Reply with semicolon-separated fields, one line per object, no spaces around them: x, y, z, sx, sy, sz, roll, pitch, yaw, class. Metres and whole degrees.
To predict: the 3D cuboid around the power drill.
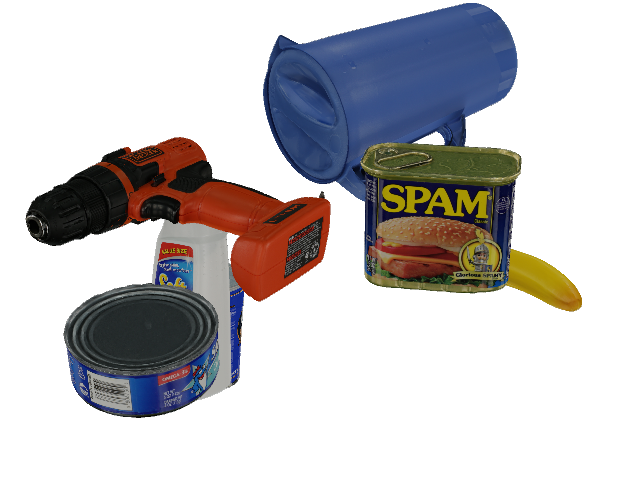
-0.101;-0.018;0.811;0.188;0.057;0.184;23;32;25;power drill

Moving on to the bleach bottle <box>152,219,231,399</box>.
-0.138;0.037;1.114;0.067;0.251;0.103;-20;33;-40;bleach bottle

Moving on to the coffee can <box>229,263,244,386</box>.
-0.149;0.107;1.352;0.103;0.140;0.103;4;19;-2;coffee can

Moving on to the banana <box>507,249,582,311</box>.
0.181;0.034;1.083;0.198;0.037;0.069;12;39;34;banana

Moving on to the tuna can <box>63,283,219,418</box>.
-0.100;0.061;0.603;0.086;0.034;0.086;0;31;0;tuna can

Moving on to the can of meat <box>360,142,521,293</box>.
0.078;-0.014;0.703;0.102;0.084;0.057;4;24;10;can of meat

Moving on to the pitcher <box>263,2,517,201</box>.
0.080;-0.145;1.045;0.242;0.149;0.145;-23;31;-30;pitcher
